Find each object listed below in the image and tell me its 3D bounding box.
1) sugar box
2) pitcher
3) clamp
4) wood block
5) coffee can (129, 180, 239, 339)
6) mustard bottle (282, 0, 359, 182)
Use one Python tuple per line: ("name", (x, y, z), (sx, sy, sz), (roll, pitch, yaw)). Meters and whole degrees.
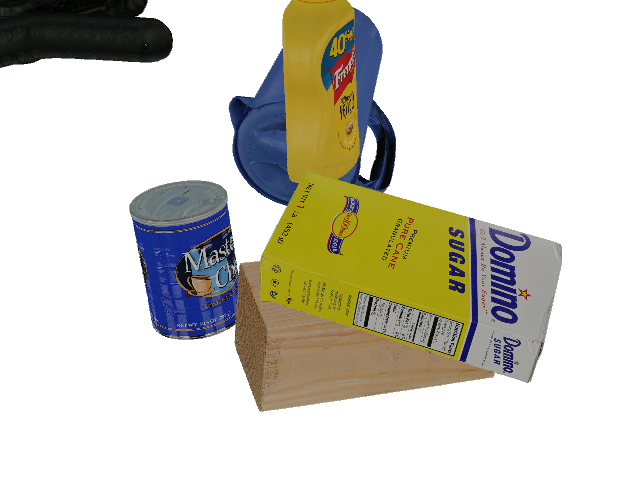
("sugar box", (0.058, 0.019, 0.671), (0.176, 0.048, 0.093), (14, 44, 10))
("pitcher", (0.006, -0.151, 1.163), (0.145, 0.149, 0.242), (-3, 39, 17))
("clamp", (-0.175, -0.130, 0.642), (0.171, 0.039, 0.120), (-3, 22, -6))
("wood block", (0.040, 0.068, 0.888), (0.205, 0.090, 0.091), (-6, 36, -17))
("coffee can", (-0.141, 0.020, 1.139), (0.103, 0.140, 0.103), (-5, 26, 2))
("mustard bottle", (0.000, -0.151, 0.931), (0.058, 0.192, 0.096), (10, 31, 22))
